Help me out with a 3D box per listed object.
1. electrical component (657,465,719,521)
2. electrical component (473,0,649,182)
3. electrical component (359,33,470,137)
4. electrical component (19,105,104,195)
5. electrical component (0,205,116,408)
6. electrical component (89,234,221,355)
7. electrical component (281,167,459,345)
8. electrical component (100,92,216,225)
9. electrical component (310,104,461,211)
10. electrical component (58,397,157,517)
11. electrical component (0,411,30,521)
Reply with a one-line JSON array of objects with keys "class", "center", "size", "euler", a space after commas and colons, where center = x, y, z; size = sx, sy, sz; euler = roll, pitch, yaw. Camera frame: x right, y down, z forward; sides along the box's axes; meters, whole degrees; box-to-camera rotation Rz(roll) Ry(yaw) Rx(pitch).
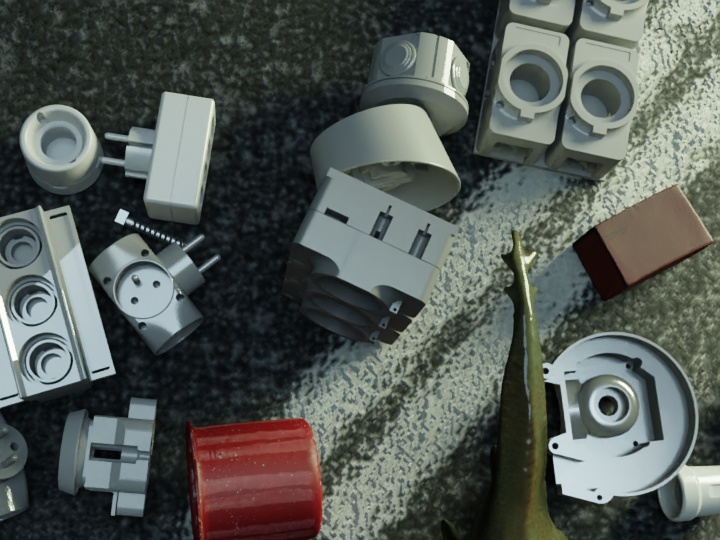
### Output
[{"class": "electrical component", "center": [0.244, 0.159, 0.773], "size": [0.046, 0.040, 0.040], "euler": [-1, 77, -13]}, {"class": "electrical component", "center": [0.159, -0.174, 0.828], "size": [0.105, 0.060, 0.186], "euler": [12, 76, -4]}, {"class": "electrical component", "center": [0.042, -0.135, 0.797], "size": [0.080, 0.080, 0.051], "euler": [10, 71, -4]}, {"class": "electrical component", "center": [-0.215, -0.087, 0.772], "size": [0.055, 0.047, 0.055], "euler": [1, 77, -6]}, {"class": "electrical component", "center": [-0.221, 0.027, 0.737], "size": [0.079, 0.063, 0.121], "euler": [-16, 79, -10]}, {"class": "electrical component", "center": [-0.136, 0.006, 0.760], "size": [0.079, 0.044, 0.077], "euler": [-38, 84, -11]}, {"class": "electrical component", "center": [0.000, 0.000, 0.723], "size": [0.089, 0.150, 0.061], "euler": [25, 74, 0]}, {"class": "electrical component", "center": [-0.149, -0.083, 0.779], "size": [0.076, 0.047, 0.083], "euler": [8, 76, -5]}, {"class": "electrical component", "center": [0.015, -0.074, 0.771], "size": [0.099, 0.099, 0.064], "euler": [-15, 73, -10]}, {"class": "electrical component", "center": [-0.170, 0.124, 0.724], "size": [0.057, 0.058, 0.078], "euler": [6, 77, -8]}, {"class": "electrical component", "center": [-0.244, 0.124, 0.706], "size": [0.043, 0.079, 0.077], "euler": [-13, 77, -43]}]
